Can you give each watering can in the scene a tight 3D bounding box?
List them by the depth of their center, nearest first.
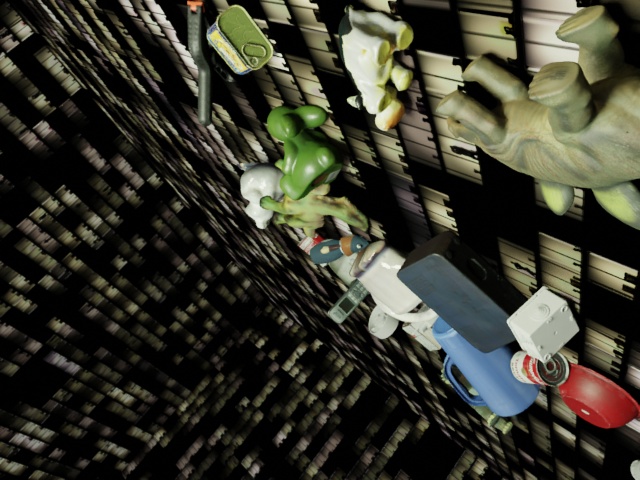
[{"bbox_3d":[0.190,0.084,1.138,0.224,0.106,0.341,42,151,1],"label":"watering can"}]

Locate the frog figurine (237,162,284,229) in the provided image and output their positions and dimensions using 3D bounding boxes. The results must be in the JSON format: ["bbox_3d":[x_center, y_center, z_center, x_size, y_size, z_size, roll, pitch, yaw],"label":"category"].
[{"bbox_3d":[-0.137,-0.109,1.271,0.122,0.160,0.137,-4,177,27],"label":"frog figurine"}]

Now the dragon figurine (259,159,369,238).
[{"bbox_3d":[0.004,-0.061,1.209,0.244,0.123,0.403,24,167,28],"label":"dragon figurine"}]
